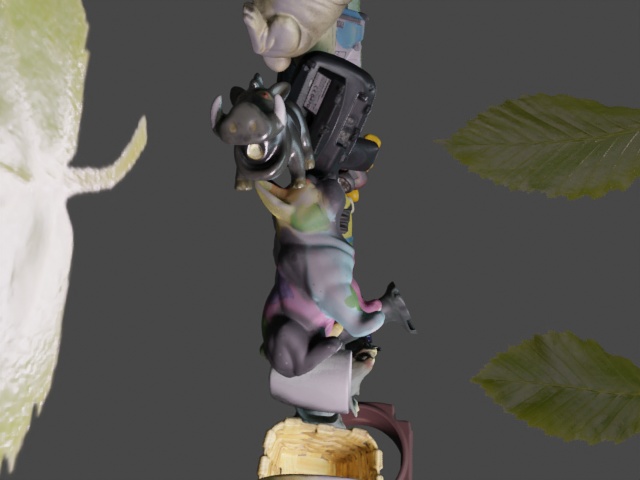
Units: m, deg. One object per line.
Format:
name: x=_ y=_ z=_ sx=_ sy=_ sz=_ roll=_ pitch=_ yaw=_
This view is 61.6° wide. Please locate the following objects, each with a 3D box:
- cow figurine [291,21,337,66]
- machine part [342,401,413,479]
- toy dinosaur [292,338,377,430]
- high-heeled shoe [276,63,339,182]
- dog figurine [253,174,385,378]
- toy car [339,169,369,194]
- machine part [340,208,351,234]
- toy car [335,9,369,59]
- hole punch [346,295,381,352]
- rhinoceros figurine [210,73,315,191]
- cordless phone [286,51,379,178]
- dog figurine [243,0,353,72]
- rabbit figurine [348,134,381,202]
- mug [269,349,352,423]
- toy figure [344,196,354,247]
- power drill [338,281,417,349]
cow figurine: x=-0.012 y=-0.264 z=0.742 sx=0.194 sy=0.086 sz=0.127 roll=42 pitch=51 yaw=-75
machine part: x=0.066 y=0.399 z=0.974 sx=0.087 sy=0.202 sz=0.201 roll=81 pitch=14 yaw=-46
toy dinosaur: x=0.001 y=0.345 z=0.850 sx=0.192 sy=0.131 sz=0.404 roll=-65 pitch=161 yaw=-71
high-heeled shoe: x=-0.023 y=-0.151 z=0.802 sx=0.145 sy=0.086 sz=0.248 roll=43 pitch=-24 yaw=59
dog figurine: x=-0.028 y=0.029 z=0.642 sx=0.219 sy=0.191 sz=0.108 roll=57 pitch=11 yaw=2
toy car: x=0.024 y=-0.171 z=0.874 sx=0.202 sy=0.053 sz=0.089 roll=60 pitch=43 yaw=-23
machine part: x=-0.002 y=-0.003 z=0.840 sx=0.139 sy=0.039 sz=0.084 roll=-43 pitch=-153 yaw=48
toy car: x=0.020 y=-0.369 z=0.968 sx=0.162 sy=0.109 sz=0.102 roll=-96 pitch=-158 yaw=-69
hole punch: x=0.046 y=0.180 z=1.103 sx=0.092 sy=0.142 sz=0.115 roll=-85 pitch=161 yaw=-54
rhinoceros figurine: x=-0.049 y=-0.105 z=0.529 sx=0.190 sy=0.073 sz=0.112 roll=-64 pitch=155 yaw=-73
cordless phone: x=0.035 y=-0.147 z=0.690 sx=0.184 sy=0.089 sz=0.146 roll=0 pitch=122 yaw=-49
dog figurine: x=0.019 y=-0.269 z=0.579 sx=0.172 sy=0.191 sz=0.121 roll=84 pitch=10 yaw=-51
rabbit figurine: x=0.064 y=-0.172 z=1.259 sx=0.173 sy=0.122 sz=0.162 roll=-170 pitch=-96 yaw=-79
mug: x=-0.012 y=0.194 z=0.719 sx=0.081 sy=0.107 sz=0.109 roll=-73 pitch=166 yaw=-62
toy figure: x=0.033 y=-0.016 z=1.147 sx=0.089 sy=0.082 sz=0.180 roll=-49 pitch=142 yaw=-82
power drill: x=0.062 y=0.163 z=0.950 sx=0.231 sy=0.207 sz=0.086 roll=64 pitch=8 yaw=-51
